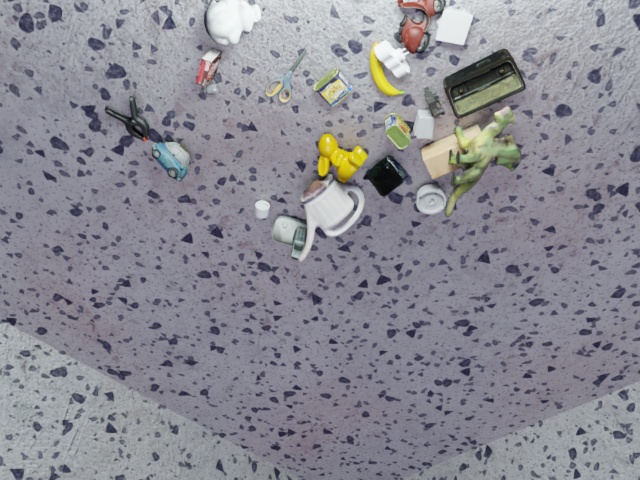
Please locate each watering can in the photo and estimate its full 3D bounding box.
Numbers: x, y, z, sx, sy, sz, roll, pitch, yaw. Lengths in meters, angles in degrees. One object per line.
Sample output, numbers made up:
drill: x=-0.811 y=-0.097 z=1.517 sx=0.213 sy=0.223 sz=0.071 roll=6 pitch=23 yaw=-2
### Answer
watering can: x=0.006 y=-0.095 z=1.892 sx=0.349 sy=0.105 sz=0.222 roll=-41 pitch=109 yaw=-8

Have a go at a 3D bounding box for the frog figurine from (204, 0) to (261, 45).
frog figurine: x=-0.258 y=-0.652 z=1.536 sx=0.159 sy=0.124 sz=0.135 roll=7 pitch=109 yaw=14

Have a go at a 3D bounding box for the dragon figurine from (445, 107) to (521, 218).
dragon figurine: x=0.542 y=-0.250 z=1.683 sx=0.243 sy=0.125 sz=0.400 roll=-3 pitch=129 yaw=-3
